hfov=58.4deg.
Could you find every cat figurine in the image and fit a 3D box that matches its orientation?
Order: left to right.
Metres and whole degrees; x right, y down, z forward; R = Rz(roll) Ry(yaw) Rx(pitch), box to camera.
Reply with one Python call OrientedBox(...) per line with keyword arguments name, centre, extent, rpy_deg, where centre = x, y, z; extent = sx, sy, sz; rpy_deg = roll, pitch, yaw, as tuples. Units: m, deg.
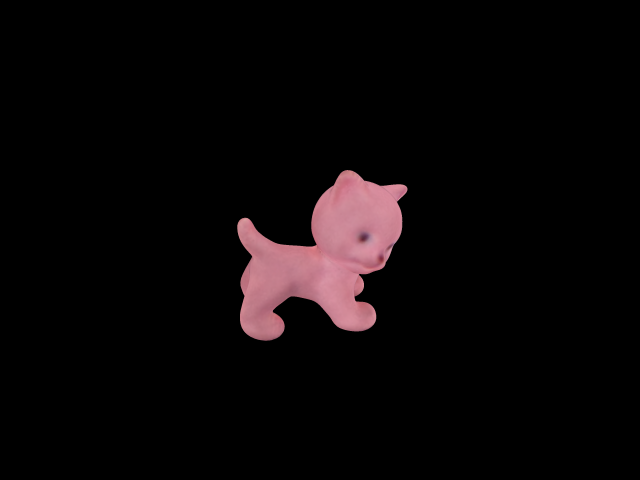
OrientedBox(name="cat figurine", centre=(0.004, 0.001, 0.400), extent=(0.128, 0.118, 0.067), rpy_deg=(-6, 32, -9))
